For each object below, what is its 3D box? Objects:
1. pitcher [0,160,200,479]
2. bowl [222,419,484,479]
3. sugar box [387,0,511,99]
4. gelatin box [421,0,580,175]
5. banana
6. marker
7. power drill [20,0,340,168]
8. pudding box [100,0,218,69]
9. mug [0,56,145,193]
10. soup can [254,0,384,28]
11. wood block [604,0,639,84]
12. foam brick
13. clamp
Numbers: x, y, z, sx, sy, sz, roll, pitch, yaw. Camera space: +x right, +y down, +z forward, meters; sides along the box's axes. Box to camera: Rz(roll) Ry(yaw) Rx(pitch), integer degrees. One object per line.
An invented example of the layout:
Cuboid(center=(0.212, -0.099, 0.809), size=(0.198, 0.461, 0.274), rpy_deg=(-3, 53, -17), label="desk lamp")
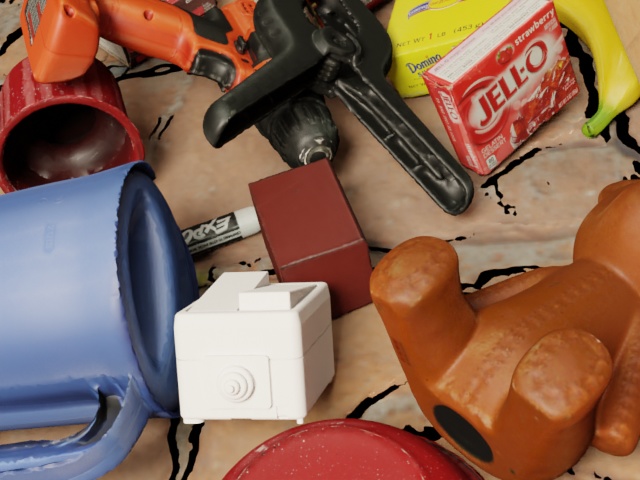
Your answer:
Cuboid(center=(-0.191, 0.051, 0.555), size=(0.243, 0.145, 0.149), rpy_deg=(-10, 3, 9), label="pitcher")
Cuboid(center=(0.007, 0.136, 0.472), size=(0.162, 0.055, 0.162), rpy_deg=(-7, 45, 7), label="bowl")
Cuboid(center=(0.104, -0.182, 0.742), size=(0.093, 0.048, 0.176), rpy_deg=(-9, 50, 30), label="sugar box")
Cuboid(center=(0.112, -0.095, 0.651), size=(0.089, 0.073, 0.030), rpy_deg=(-41, 41, -13), label="gelatin box")
Cuboid(center=(0.176, -0.147, 0.724), size=(0.069, 0.037, 0.198), rpy_deg=(-15, 45, -2), label="banana")
Cuboid(center=(-0.068, -0.003, 0.651), size=(0.121, 0.020, 0.020), rpy_deg=(-20, 45, -6), label="marker")
Cuboid(center=(-0.088, -0.114, 0.678), size=(0.187, 0.057, 0.184), rpy_deg=(12, 30, -31), label="power drill")
Cuboid(center=(-0.149, -0.191, 0.842), size=(0.090, 0.039, 0.114), rpy_deg=(-37, 50, -22), label="pudding box")
Cuboid(center=(-0.177, -0.071, 0.692), size=(0.117, 0.093, 0.081), rpy_deg=(-5, 38, -15), label="mug")
Cuboid(center=(0.010, -0.189, 0.783), size=(0.069, 0.068, 0.102), rpy_deg=(31, 60, 35), label="soup can")
Cuboid(center=(0.236, -0.169, 0.663), size=(0.090, 0.091, 0.206), rpy_deg=(13, 46, -20), label="wood block")
Cuboid(center=(-0.004, 0.001, 0.609), size=(0.051, 0.053, 0.078), rpy_deg=(-18, 45, -4), label="foam brick")
Cuboid(center=(-0.003, -0.107, 0.646), size=(0.164, 0.036, 0.210), rpy_deg=(10, 44, -27), label="clamp")
